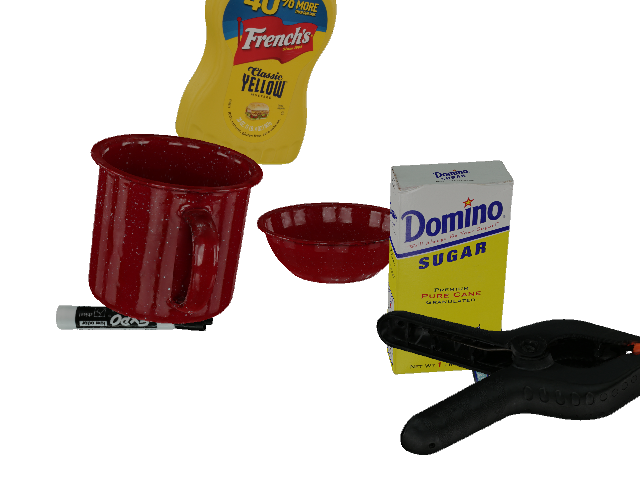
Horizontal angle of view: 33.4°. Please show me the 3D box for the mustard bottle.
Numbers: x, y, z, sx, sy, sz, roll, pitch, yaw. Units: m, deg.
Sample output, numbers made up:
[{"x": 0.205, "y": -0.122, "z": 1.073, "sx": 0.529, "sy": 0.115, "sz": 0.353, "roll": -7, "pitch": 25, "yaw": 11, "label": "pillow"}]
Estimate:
[{"x": -0.040, "y": -0.154, "z": 0.784, "sx": 0.096, "sy": 0.192, "sz": 0.058, "roll": 8, "pitch": 24, "yaw": -23, "label": "mustard bottle"}]

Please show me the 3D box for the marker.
[{"x": -0.144, "y": 0.060, "z": 0.831, "sx": 0.121, "sy": 0.020, "sz": 0.020, "roll": 0, "pitch": 0, "yaw": 4, "label": "marker"}]

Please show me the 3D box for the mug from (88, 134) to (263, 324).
[{"x": -0.078, "y": -0.002, "z": 0.578, "sx": 0.093, "sy": 0.081, "sz": 0.117, "roll": 0, "pitch": 22, "yaw": -27, "label": "mug"}]

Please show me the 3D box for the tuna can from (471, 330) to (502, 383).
[{"x": 0.204, "y": 0.145, "z": 1.285, "sx": 0.034, "sy": 0.086, "sz": 0.086, "roll": -10, "pitch": -3, "yaw": 18, "label": "tuna can"}]

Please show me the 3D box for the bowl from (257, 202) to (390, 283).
[{"x": 0.015, "y": 0.005, "z": 1.110, "sx": 0.162, "sy": 0.055, "sz": 0.162, "roll": 0, "pitch": 16, "yaw": 0, "label": "bowl"}]

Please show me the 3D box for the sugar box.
[{"x": 0.103, "y": 0.024, "z": 0.873, "sx": 0.093, "sy": 0.176, "sz": 0.048, "roll": -4, "pitch": 30, "yaw": -5, "label": "sugar box"}]

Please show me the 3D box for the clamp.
[{"x": 0.117, "y": 0.083, "z": 0.629, "sx": 0.171, "sy": 0.039, "sz": 0.120, "roll": -1, "pitch": 37, "yaw": 6, "label": "clamp"}]
